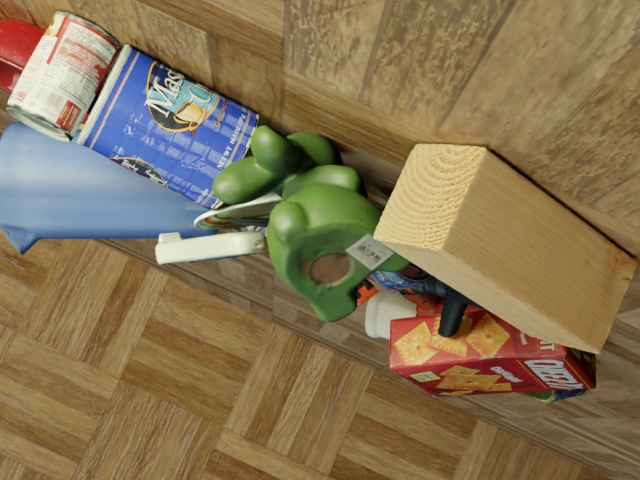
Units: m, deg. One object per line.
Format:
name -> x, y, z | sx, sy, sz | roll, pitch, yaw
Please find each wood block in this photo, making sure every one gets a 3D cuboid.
wood block -> 0.158, 0.008, 0.893 | 0.205, 0.091, 0.090 | 31, 169, -32

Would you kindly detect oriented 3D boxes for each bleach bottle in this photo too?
bleach bottle -> 0.191, 0.125, 1.442 | 0.251, 0.068, 0.102 | 17, -155, 33

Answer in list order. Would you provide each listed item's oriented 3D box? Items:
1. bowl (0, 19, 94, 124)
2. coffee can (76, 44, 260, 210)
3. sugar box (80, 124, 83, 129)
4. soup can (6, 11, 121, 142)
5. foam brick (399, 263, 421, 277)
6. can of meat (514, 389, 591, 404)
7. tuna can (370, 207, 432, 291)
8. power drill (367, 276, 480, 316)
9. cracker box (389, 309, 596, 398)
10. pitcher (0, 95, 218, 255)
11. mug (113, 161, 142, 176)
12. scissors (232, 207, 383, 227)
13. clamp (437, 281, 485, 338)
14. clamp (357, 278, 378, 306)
bowl -> -0.295, -0.181, 1.106 | 0.162, 0.055, 0.162 | 24, 170, 4
coffee can -> -0.141, -0.104, 0.996 | 0.140, 0.103, 0.103 | 27, 170, -13
sugar box -> -0.218, -0.111, 1.321 | 0.176, 0.048, 0.093 | 26, 173, -26
soup can -> -0.238, -0.151, 0.990 | 0.068, 0.102, 0.068 | 24, 170, 4
foam brick -> 0.084, -0.010, 1.014 | 0.051, 0.078, 0.053 | 26, 170, 0
can of meat -> 0.306, 0.183, 1.458 | 0.083, 0.057, 0.102 | -4, -167, -42
tuna can -> 0.080, 0.006, 1.078 | 0.086, 0.086, 0.034 | 31, 146, -30
power drill -> 0.144, 0.062, 1.322 | 0.185, 0.057, 0.187 | 16, 165, 41
cracker box -> 0.211, 0.139, 1.293 | 0.214, 0.072, 0.164 | -7, 157, 25
pitcher -> -0.232, -0.072, 1.200 | 0.243, 0.149, 0.145 | 2, -148, -1
mug -> -0.172, -0.111, 1.098 | 0.093, 0.081, 0.117 | 18, 168, 35
scissors -> 0.009, -0.021, 1.097 | 0.096, 0.016, 0.201 | -23, 160, 31
clamp -> 0.137, 0.028, 1.136 | 0.164, 0.036, 0.210 | 51, 156, -6
clamp -> 0.005, 0.009, 1.268 | 0.172, 0.039, 0.120 | 43, 179, 45
